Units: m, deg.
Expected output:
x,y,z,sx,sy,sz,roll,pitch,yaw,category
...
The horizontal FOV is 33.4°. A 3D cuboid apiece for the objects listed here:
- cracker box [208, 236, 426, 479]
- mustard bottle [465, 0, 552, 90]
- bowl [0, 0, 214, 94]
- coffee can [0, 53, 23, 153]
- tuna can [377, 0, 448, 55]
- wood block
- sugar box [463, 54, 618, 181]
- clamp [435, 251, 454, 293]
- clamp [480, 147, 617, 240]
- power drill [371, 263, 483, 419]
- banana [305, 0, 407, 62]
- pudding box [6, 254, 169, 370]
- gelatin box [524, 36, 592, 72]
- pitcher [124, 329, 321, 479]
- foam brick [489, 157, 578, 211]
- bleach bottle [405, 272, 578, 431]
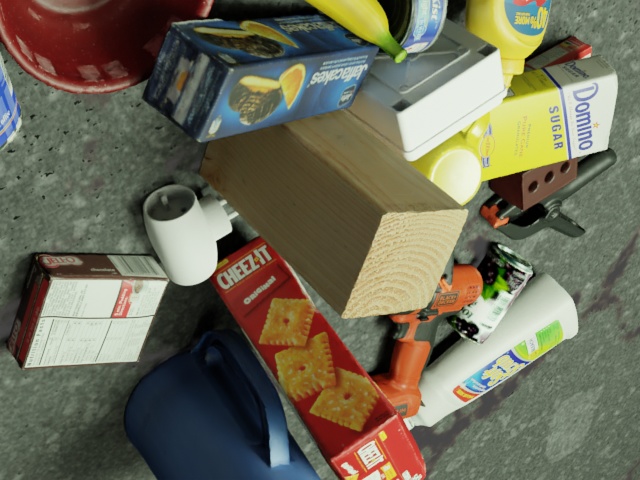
x,y,z,sx,sy,sz,roll,pitch,yaw,category
0.000,0.118,0.930,0.072,0.214,0.164,-33,147,-5,cracker box
0.162,-0.218,0.897,0.096,0.058,0.192,-14,117,-50,mustard bottle
-0.146,-0.179,0.694,0.161,0.055,0.162,-24,135,-26,bowl
-0.244,-0.118,0.623,0.102,0.103,0.140,-29,137,-21,coffee can
0.061,-0.190,0.846,0.033,0.086,0.086,-12,130,-32,tuna can
0.004,-0.037,0.828,0.090,0.206,0.091,-4,125,-40,wood block
0.196,-0.113,1.026,0.176,0.048,0.093,-13,133,-9,sugar box
0.079,-0.030,1.008,0.164,0.036,0.209,-46,127,-3,clamp
0.254,-0.048,1.172,0.171,0.039,0.120,-7,125,-38,clamp
0.078,0.109,1.134,0.184,0.057,0.188,-2,124,-41,power drill
-0.013,-0.198,0.785,0.197,0.070,0.037,26,105,-33,banana
-0.189,0.058,0.870,0.113,0.039,0.090,3,121,-41,pudding box
0.236,-0.151,1.078,0.073,0.030,0.089,-29,138,-22,gelatin box
-0.067,0.203,0.938,0.145,0.243,0.149,-39,134,-6,pitcher
0.222,-0.077,1.110,0.078,0.051,0.053,-30,138,-19,foam brick
0.187,0.146,1.260,0.250,0.068,0.102,-36,147,-7,bleach bottle
